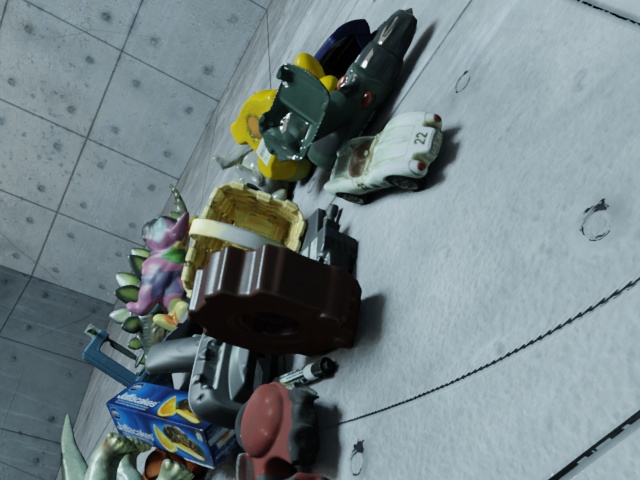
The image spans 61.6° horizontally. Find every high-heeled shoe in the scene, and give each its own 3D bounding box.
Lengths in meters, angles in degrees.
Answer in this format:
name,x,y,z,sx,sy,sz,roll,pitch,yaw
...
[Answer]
name,x,y,z,sx,sy,sz,roll,pitch,yaw
high-heeled shoe,-0.203,0.156,0.922,0.248,0.086,0.145,69,-143,-85

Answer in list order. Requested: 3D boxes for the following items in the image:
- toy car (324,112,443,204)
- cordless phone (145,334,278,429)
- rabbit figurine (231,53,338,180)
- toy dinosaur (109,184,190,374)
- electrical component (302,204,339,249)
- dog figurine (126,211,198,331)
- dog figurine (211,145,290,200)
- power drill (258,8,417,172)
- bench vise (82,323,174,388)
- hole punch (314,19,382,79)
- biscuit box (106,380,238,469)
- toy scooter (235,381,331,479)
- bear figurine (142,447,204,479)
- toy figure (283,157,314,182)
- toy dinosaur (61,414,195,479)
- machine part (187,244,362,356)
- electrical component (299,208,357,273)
name,x,y,z,sx,sy,sz,roll,pitch,yaw
toy car,0.067,-0.088,0.603,0.202,0.056,0.073,-10,58,66
cordless phone,-0.149,0.166,0.674,0.184,0.088,0.147,-11,42,14
rabbit figurine,-0.030,-0.194,0.807,0.122,0.173,0.162,48,137,26
toy dinosaur,-0.334,0.097,1.162,0.105,0.198,0.471,-34,39,49
electrical component,-0.001,-0.002,0.719,0.063,0.021,0.094,-20,50,62
dog figurine,-0.270,0.056,1.034,0.108,0.192,0.219,31,-97,-86
dog figurine,-0.079,-0.155,1.000,0.190,0.172,0.121,-46,-23,-22
power drill,0.023,-0.183,0.670,0.207,0.086,0.232,-39,-18,-56
bench vise,-0.329,0.243,0.960,0.223,0.240,0.129,-58,12,-27
hole punch,0.034,-0.290,0.861,0.142,0.092,0.116,-45,25,49
biscuit box,-0.199,0.241,0.722,0.203,0.059,0.063,-1,21,35
toy scooter,-0.029,0.204,0.490,0.135,0.075,0.184,-46,31,41
bear figurine,-0.233,0.303,0.808,0.120,0.131,0.196,-26,38,13
toy figure,-0.032,-0.184,0.912,0.180,0.089,0.082,-64,6,-21
toy dinosaur,-0.217,0.329,0.595,0.405,0.131,0.192,0,55,42
machine part,-0.048,0.070,0.553,0.179,0.179,0.056,-38,37,51
electrical component,0.005,0.021,0.641,0.075,0.048,0.119,-48,27,38
